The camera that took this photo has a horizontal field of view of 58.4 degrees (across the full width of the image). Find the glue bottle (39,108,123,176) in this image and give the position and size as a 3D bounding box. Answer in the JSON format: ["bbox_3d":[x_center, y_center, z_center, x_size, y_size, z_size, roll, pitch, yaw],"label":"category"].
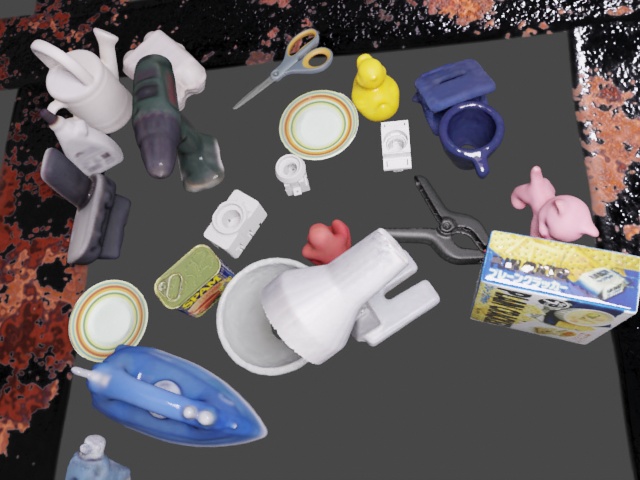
[{"bbox_3d":[-0.395,-0.164,0.932,0.078,0.173,0.037,-26,68,2],"label":"glue bottle"}]

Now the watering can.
[{"bbox_3d":[-0.401,-0.275,0.959,0.100,0.194,0.173,7,73,14],"label":"watering can"}]

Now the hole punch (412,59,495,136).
[{"bbox_3d":[0.203,-0.231,0.884,0.108,0.091,0.101,-20,69,4],"label":"hole punch"}]

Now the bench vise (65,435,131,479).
[{"bbox_3d":[-0.346,0.354,0.718,0.121,0.220,0.207,-4,70,10],"label":"bench vise"}]

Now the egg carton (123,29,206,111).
[{"bbox_3d":[-0.273,-0.299,1.010,0.150,0.069,0.107,42,83,21],"label":"egg carton"}]

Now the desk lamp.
[{"bbox_3d":[0.045,0.070,0.744,0.203,0.214,0.117,-34,68,-2],"label":"desk lamp"}]

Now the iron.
[{"bbox_3d":[-0.205,0.219,0.779,0.257,0.142,0.119,14,74,15],"label":"iron"}]

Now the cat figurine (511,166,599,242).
[{"bbox_3d":[0.319,-0.043,0.782,0.067,0.118,0.127,-23,68,3],"label":"cat figurine"}]

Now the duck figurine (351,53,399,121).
[{"bbox_3d":[0.085,-0.249,0.915,0.077,0.086,0.104,-21,69,4],"label":"duck figurine"}]

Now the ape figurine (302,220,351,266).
[{"bbox_3d":[0.008,0.003,0.840,0.078,0.092,0.076,-22,68,3],"label":"ape figurine"}]

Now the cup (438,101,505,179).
[{"bbox_3d":[0.224,-0.132,0.843,0.091,0.095,0.117,-14,69,6],"label":"cup"}]

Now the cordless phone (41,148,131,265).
[{"bbox_3d":[-0.382,-0.048,0.882,0.094,0.185,0.147,-3,71,10],"label":"cordless phone"}]

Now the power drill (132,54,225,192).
[{"bbox_3d":[-0.220,-0.158,0.876,0.075,0.209,0.229,-19,69,4],"label":"power drill"}]

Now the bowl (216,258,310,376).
[{"bbox_3d":[-0.059,0.114,0.824,0.167,0.075,0.167,-3,71,10],"label":"bowl"}]
